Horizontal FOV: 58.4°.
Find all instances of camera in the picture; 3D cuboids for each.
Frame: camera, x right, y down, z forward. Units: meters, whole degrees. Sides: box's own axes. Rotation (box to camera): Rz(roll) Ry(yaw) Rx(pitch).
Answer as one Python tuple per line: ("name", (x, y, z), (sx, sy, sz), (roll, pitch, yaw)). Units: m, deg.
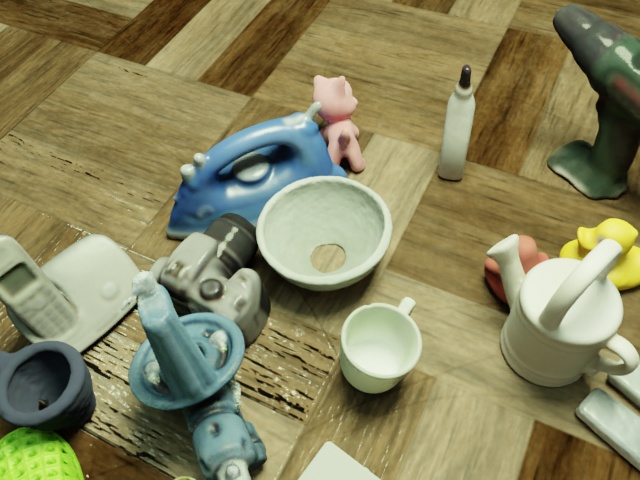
("camera", (-0.120, 0.033, 0.698), (0.143, 0.101, 0.137), (22, 59, 19))

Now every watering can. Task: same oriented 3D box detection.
("watering can", (0.246, 0.065, 0.589), (0.172, 0.194, 0.101), (22, 59, 19))

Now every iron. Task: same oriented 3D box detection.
("iron", (-0.098, -0.092, 0.761), (0.258, 0.141, 0.118), (-23, 56, -12))

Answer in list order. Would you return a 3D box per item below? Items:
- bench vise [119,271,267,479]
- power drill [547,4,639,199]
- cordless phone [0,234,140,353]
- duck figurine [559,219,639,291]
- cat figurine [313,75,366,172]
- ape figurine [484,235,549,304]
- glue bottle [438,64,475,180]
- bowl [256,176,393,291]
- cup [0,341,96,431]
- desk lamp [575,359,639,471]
("bench vise", (-0.112, 0.131, 0.555), (0.122, 0.220, 0.206), (-40, 61, -21))
("power drill", (0.366, -0.161, 0.731), (0.076, 0.209, 0.229), (-32, 58, -17))
("cordless phone", (-0.297, 0.040, 0.657), (0.094, 0.185, 0.148), (31, 63, 24))
("duck figurine", (0.350, 0.011, 0.685), (0.104, 0.086, 0.077), (10, 56, 12))
("cat figurine", (0.026, -0.178, 0.826), (0.067, 0.118, 0.127), (-10, 54, -2))
("ape figurine", (0.236, 0.029, 0.678), (0.077, 0.092, 0.076), (12, 57, 13))
("glue bottle", (0.186, -0.163, 0.768), (0.037, 0.173, 0.078), (7, 56, 10))
("bowl", (0.007, 0.003, 0.726), (0.167, 0.075, 0.167), (-2, 55, 3))
("cup", (-0.296, 0.164, 0.623), (0.117, 0.095, 0.092), (20, 59, 18))
("desk lamp", (0.361, 0.162, 0.499), (0.118, 0.214, 0.202), (-38, 60, -20))
